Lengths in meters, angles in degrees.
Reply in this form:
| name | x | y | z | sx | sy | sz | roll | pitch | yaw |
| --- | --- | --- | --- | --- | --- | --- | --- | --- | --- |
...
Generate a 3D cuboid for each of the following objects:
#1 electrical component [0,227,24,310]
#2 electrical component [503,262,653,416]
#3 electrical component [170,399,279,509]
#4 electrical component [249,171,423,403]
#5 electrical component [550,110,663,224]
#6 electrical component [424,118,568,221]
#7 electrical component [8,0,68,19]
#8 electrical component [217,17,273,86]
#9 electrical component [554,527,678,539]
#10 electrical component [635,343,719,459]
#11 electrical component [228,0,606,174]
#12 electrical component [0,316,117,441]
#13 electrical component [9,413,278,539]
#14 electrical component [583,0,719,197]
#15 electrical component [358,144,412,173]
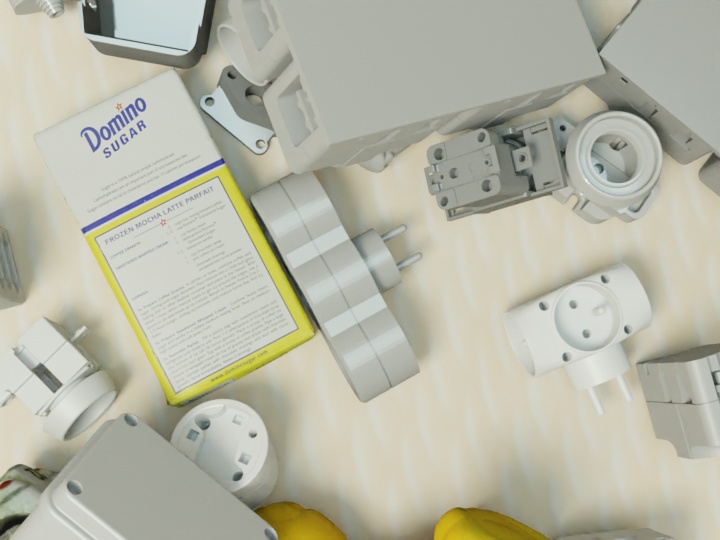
| name | x | y | z | sx | sy | sz | roll | pitch | yaw |
| --- | --- | --- | --- | --- | --- | --- | --- | --- | --- |
| electrical component | -0.237 | 0.003 | 0.593 | 0.076 | 0.083 | 0.047 | -15 | 85 | -6 |
| electrical component | 0.136 | 0.046 | 0.638 | 0.077 | 0.044 | 0.079 | -23 | 86 | -7 |
| electrical component | -0.074 | 0.107 | 0.606 | 0.055 | 0.047 | 0.055 | -3 | 62 | 6 |
| electrical component | 0.000 | 0.000 | 0.628 | 0.074 | 0.052 | 0.138 | -29 | 87 | -6 |
| electrical component | 0.146 | -0.063 | 0.644 | 0.078 | 0.057 | 0.058 | 36 | 82 | 0 |
| electrical component | 0.075 | -0.058 | 0.628 | 0.081 | 0.064 | 0.042 | -16 | 85 | 35 |
| electrical component | -0.197 | -0.186 | 0.635 | 0.043 | 0.043 | 0.081 | -27 | 87 | -7 |
| electrical component | -0.031 | -0.135 | 0.641 | 0.077 | 0.043 | 0.079 | -42 | 102 | -18 |
| electrical component | 0.149 | 0.200 | 0.615 | 0.062 | 0.061 | 0.096 | -4 | 84 | -5 |
| electrical component | 0.202 | 0.074 | 0.618 | 0.050 | 0.089 | 0.055 | -14 | 86 | -6 |
| electrical component | 0.032 | -0.128 | 0.601 | 0.186 | 0.060 | 0.105 | -18 | 84 | -29 |
| electrical component | -0.172 | 0.063 | 0.612 | 0.055 | 0.048 | 0.066 | 43 | 82 | 8 |
| electrical component | -0.106 | 0.137 | 0.542 | 0.113 | 0.078 | 0.057 | 40 | 119 | -4 |
| electrical component | 0.240 | -0.102 | 0.654 | 0.186 | 0.060 | 0.105 | 40 | 83 | 0 |
| electrical component | 0.018 | -0.092 | 0.644 | 0.062 | 0.048 | 0.048 | -37 | 88 | -14 |
